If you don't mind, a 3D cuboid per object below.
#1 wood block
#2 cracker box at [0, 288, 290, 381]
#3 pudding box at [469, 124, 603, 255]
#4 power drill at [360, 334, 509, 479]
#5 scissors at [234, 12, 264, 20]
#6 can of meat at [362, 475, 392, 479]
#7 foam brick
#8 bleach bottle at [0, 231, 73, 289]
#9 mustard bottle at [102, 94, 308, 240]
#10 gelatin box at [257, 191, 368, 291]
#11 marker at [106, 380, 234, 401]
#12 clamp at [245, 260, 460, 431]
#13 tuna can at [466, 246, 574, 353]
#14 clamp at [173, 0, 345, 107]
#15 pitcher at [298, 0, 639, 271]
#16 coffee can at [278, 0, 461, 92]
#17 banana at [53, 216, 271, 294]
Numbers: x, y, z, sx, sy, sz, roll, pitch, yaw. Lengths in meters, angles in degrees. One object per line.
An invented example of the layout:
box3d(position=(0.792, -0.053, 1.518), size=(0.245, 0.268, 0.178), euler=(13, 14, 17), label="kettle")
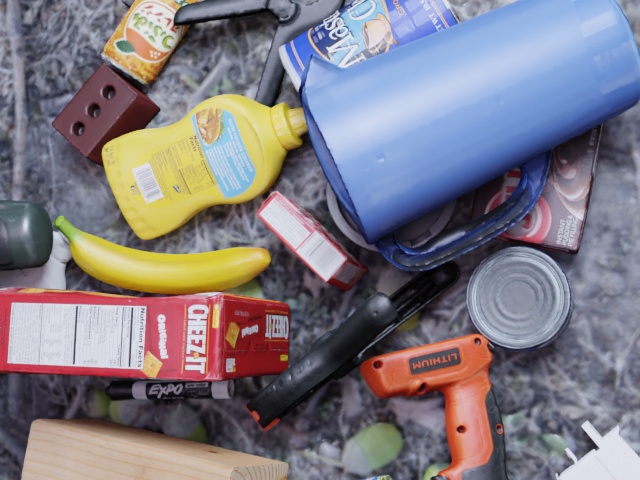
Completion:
box3d(position=(-0.142, 0.211, 0.893), size=(0.206, 0.090, 0.090), euler=(6, 85, 29), label="wood block")
box3d(position=(-0.150, 0.078, 0.894), size=(0.214, 0.164, 0.072), euler=(0, 85, 17), label="cracker box")
box3d(position=(0.178, -0.051, 0.877), size=(0.090, 0.039, 0.113), euler=(11, 86, 18), label="pudding box")
box3d(position=(0.091, 0.178, 0.838), size=(0.184, 0.057, 0.188), euler=(-12, 79, -14), label="power drill")
box3d(position=(-0.016, -0.262, 0.975), size=(0.202, 0.016, 0.096), euler=(-10, 82, 15), label="scissors")
box3d(position=(0.025, 0.249, 0.876), size=(0.084, 0.057, 0.102), euler=(-15, 79, 13), label="can of meat")
box3d(position=(-0.199, -0.115, 0.992), size=(0.053, 0.051, 0.078), euler=(42, 96, 17), label="foam brick")
box3d(position=(-0.320, 0.086, 0.999), size=(0.251, 0.068, 0.102), euler=(-41, 75, 6), label="bleach bottle")
box3d(position=(-0.091, -0.075, 0.944), size=(0.192, 0.058, 0.096), euler=(-21, 95, 16), label="mustard bottle")
box3d(position=(-0.006, 0.001, 0.908), size=(0.089, 0.073, 0.030), euler=(44, 95, 18), label="gelatin box")
box3d(position=(-0.136, 0.134, 0.958), size=(0.121, 0.020, 0.020), euler=(-4, 82, 16), label="marker")
box3d(position=(0.022, 0.088, 0.877), size=(0.210, 0.164, 0.036), euler=(-43, 79, 32), label="clamp")
box3d(position=(0.163, 0.048, 0.872), size=(0.086, 0.033, 0.086), euler=(-2, 81, 16), label="tuna can")
box3d(position=(-0.045, -0.210, 0.955), size=(0.120, 0.039, 0.171), euler=(40, 93, -10), label="clamp")
box3d(position=(0.117, -0.093, 0.811), size=(0.243, 0.149, 0.145), euler=(-24, 60, 0), label="pitcher")
box3d(position=(0.050, -0.155, 0.896), size=(0.140, 0.102, 0.103), euler=(-31, 75, 10), label="coffee can")
box3d(position=(-0.140, 0.022, 0.951), size=(0.198, 0.069, 0.037), euler=(7, 59, 7), label="banana")
